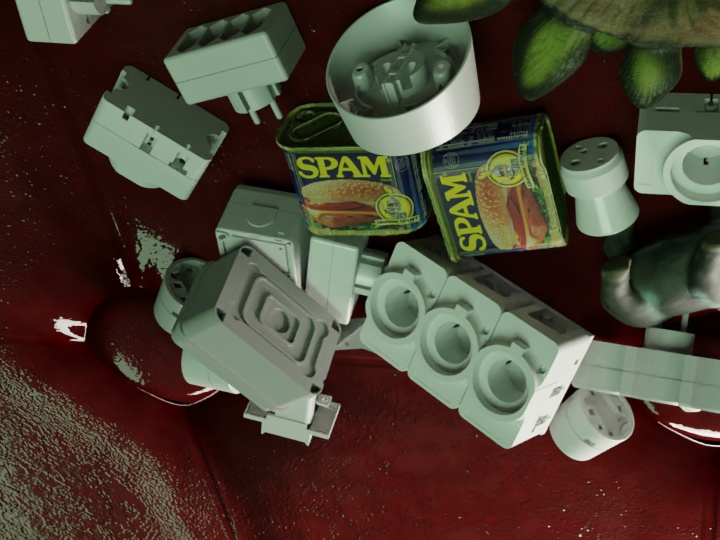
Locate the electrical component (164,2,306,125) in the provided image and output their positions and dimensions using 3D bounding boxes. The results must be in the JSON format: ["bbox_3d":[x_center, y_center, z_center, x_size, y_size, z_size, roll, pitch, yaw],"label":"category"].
[{"bbox_3d":[-0.079,-0.136,0.757,0.083,0.047,0.075,-9,127,25],"label":"electrical component"}]

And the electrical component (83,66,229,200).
[{"bbox_3d":[-0.155,-0.100,0.812,0.089,0.050,0.055,31,132,-9],"label":"electrical component"}]

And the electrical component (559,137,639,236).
[{"bbox_3d":[0.166,-0.058,0.745,0.045,0.045,0.055,-8,127,25],"label":"electrical component"}]

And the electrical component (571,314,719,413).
[{"bbox_3d":[0.234,0.064,0.821,0.138,0.073,0.052,8,177,28],"label":"electrical component"}]

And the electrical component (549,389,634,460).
[{"bbox_3d":[0.191,0.126,0.894,0.055,0.055,0.047,31,136,-9],"label":"electrical component"}]

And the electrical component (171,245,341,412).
[{"bbox_3d":[-0.079,0.047,0.820,0.057,0.078,0.113,-25,124,39],"label":"electrical component"}]

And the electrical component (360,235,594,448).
[{"bbox_3d":[0.080,0.050,0.795,0.150,0.062,0.089,35,116,29],"label":"electrical component"}]

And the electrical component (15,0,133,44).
[{"bbox_3d":[-0.194,-0.196,0.743,0.077,0.047,0.065,6,132,14],"label":"electrical component"}]

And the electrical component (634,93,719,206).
[{"bbox_3d":[0.226,-0.079,0.699,0.089,0.055,0.050,4,131,15],"label":"electrical component"}]

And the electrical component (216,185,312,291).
[{"bbox_3d":[-0.072,-0.016,0.856,0.062,0.061,0.096,10,140,10],"label":"electrical component"}]

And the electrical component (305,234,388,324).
[{"bbox_3d":[0.000,0.000,0.851,0.076,0.047,0.083,14,133,6],"label":"electrical component"}]

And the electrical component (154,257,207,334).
[{"bbox_3d":[-0.146,0.025,0.918,0.055,0.055,0.047,28,137,-7],"label":"electrical component"}]

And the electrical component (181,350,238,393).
[{"bbox_3d":[-0.127,0.080,0.960,0.047,0.055,0.055,6,132,19],"label":"electrical component"}]

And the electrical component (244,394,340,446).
[{"bbox_3d":[-0.061,0.119,0.981,0.081,0.042,0.063,13,129,7],"label":"electrical component"}]

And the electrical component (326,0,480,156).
[{"bbox_3d":[0.029,-0.124,0.700,0.099,0.099,0.064,-3,135,21],"label":"electrical component"}]

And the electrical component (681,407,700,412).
[{"bbox_3d":[0.279,0.090,0.845,0.061,0.035,0.035,-18,122,28],"label":"electrical component"}]
